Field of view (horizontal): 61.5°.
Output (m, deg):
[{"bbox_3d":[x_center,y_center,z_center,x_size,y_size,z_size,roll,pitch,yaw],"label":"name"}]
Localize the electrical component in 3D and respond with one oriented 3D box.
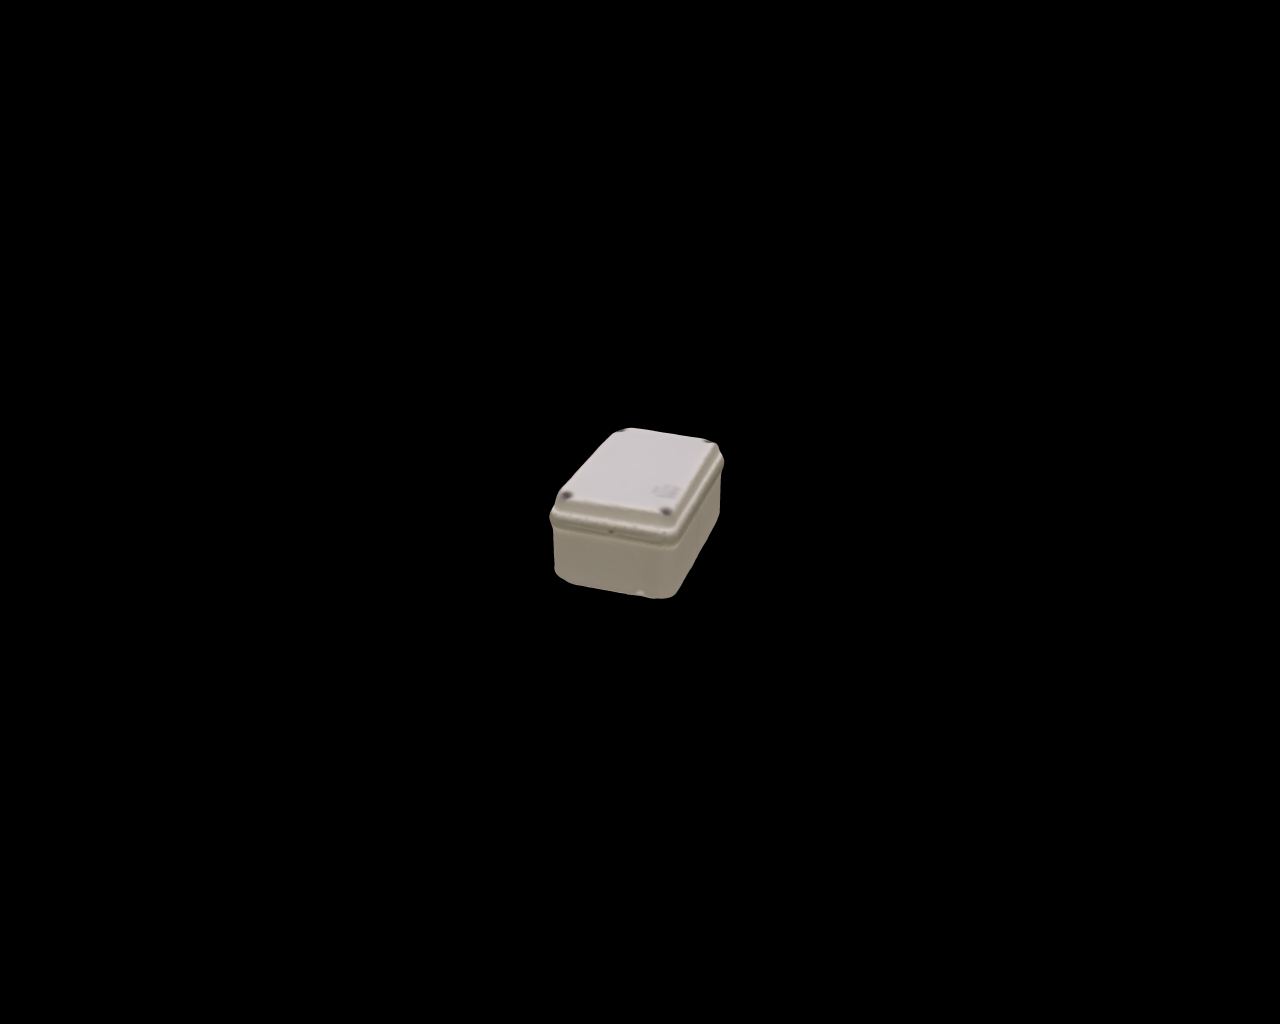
[{"bbox_3d":[0.001,-0.003,0.650,0.078,0.057,0.113,9,30,17],"label":"electrical component"}]
